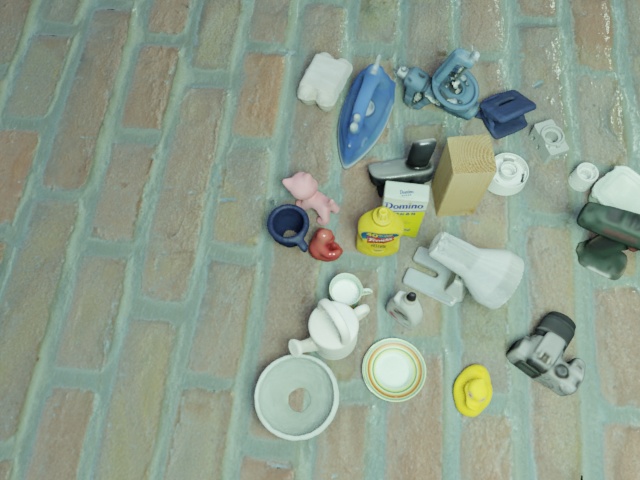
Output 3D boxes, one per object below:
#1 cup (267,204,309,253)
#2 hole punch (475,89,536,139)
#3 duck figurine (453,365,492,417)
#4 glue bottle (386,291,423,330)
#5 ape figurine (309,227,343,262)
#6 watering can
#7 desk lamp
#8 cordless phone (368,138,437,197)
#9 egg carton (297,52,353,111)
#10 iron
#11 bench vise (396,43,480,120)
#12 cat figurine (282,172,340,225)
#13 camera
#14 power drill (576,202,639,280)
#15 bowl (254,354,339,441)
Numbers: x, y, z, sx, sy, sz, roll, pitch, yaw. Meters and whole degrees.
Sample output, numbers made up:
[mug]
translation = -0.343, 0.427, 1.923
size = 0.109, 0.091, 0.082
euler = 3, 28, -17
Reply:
[cup]
translation = -0.059, -0.011, 1.265
size = 0.092, 0.095, 0.117
euler = -32, 71, -11
[hole punch]
translation = 0.445, -0.314, 1.378
size = 0.109, 0.091, 0.101
euler = -24, 70, -8
[duck figurine]
translation = 0.311, 0.297, 1.142
size = 0.077, 0.086, 0.105
euler = 19, 70, 9
[glue bottle]
translation = 0.176, 0.133, 1.162
size = 0.078, 0.173, 0.037
euler = 33, 73, 13
[ape figurine]
translation = 0.012, 0.005, 1.259
size = 0.076, 0.092, 0.078
euler = -11, 69, -3
[watering can]
translation = 0.022, 0.178, 1.136
size = 0.100, 0.194, 0.173
euler = 34, 73, 14
[desk lamp]
translation = 0.286, 0.064, 1.166
size = 0.203, 0.213, 0.118
euler = 24, 71, 10
[cordless phone]
translation = 0.185, -0.178, 1.278
size = 0.147, 0.185, 0.094
euler = -10, 68, -3
[egg carton]
translation = 0.012, -0.397, 1.430
size = 0.107, 0.069, 0.150
euler = 21, 70, 9
[iron]
translation = 0.102, -0.306, 1.354
size = 0.118, 0.141, 0.258
euler = 17, 70, 8
[bench vise]
translation = 0.282, -0.369, 1.333
size = 0.207, 0.220, 0.121
euler = 4, 68, 3
[cat figurine]
translation = -0.019, -0.105, 1.289
size = 0.127, 0.118, 0.067
euler = 33, 73, 13
[camera]
translation = 0.478, 0.222, 1.161
size = 0.143, 0.101, 0.137
euler = 35, 73, 14
[power drill]
translation = 0.632, 0.008, 1.185
size = 0.229, 0.208, 0.076
euler = 26, 71, 11
[bowl]
translation = -0.045, 0.317, 1.147
size = 0.167, 0.075, 0.167
euler = 0, 68, 1
